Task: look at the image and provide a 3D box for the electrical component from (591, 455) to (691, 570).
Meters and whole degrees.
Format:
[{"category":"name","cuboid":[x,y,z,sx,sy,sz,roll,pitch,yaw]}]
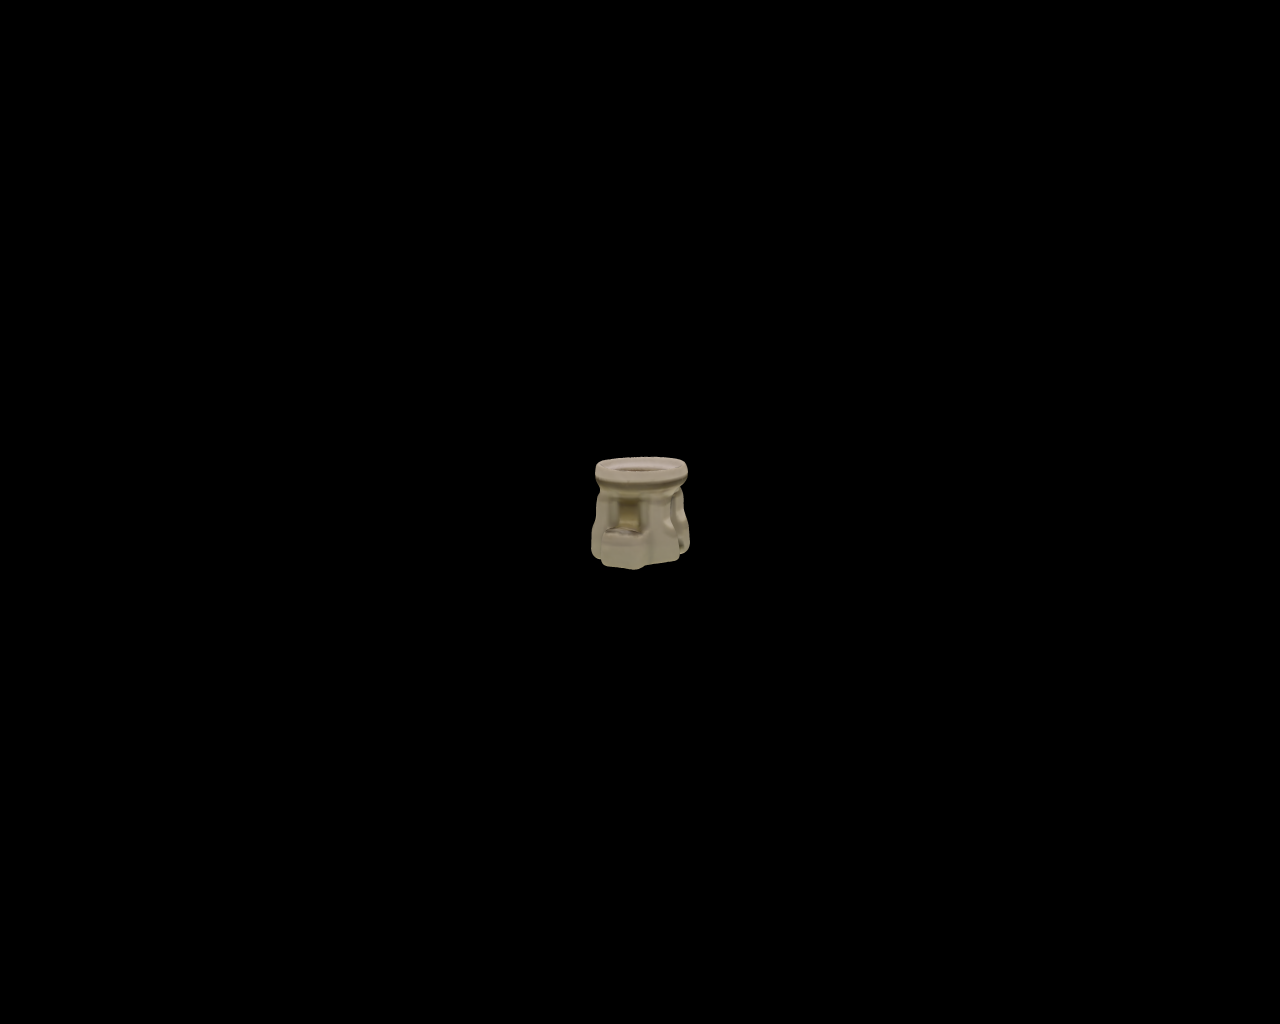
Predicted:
[{"category":"electrical component","cuboid":[0.001,-0.003,0.650,0.058,0.057,0.078,4,13,19]}]
